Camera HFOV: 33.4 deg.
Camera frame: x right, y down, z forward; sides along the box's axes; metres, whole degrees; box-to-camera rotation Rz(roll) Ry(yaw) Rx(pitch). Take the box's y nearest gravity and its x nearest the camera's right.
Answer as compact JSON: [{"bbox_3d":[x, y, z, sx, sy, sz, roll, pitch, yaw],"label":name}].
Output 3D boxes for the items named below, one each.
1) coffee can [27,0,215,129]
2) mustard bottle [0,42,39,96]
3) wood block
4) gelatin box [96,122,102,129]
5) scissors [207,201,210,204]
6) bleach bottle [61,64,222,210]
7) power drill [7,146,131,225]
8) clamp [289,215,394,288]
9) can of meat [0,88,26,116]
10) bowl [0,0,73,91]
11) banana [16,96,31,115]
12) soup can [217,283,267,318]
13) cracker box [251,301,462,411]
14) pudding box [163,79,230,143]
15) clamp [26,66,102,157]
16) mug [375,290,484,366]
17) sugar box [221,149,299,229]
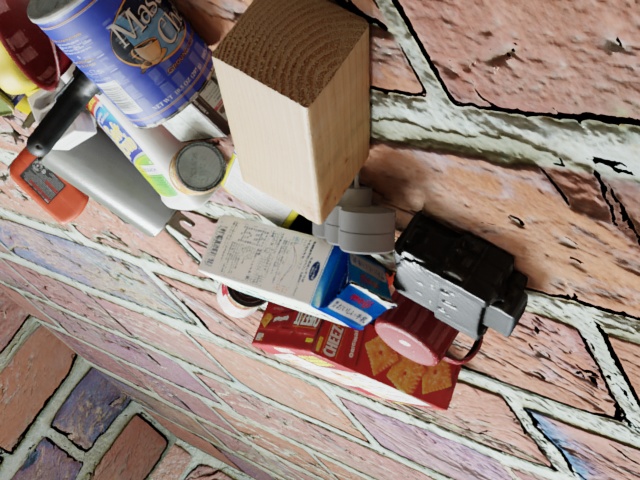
[{"bbox_3d":[-0.174,-0.183,0.951,0.103,0.102,0.140,12,151,49],"label":"coffee can"},{"bbox_3d":[-0.346,-0.218,1.176,0.058,0.096,0.191,-15,144,13],"label":"mustard bottle"},{"bbox_3d":[-0.017,-0.109,0.889,0.091,0.090,0.206,30,161,15],"label":"wood block"},{"bbox_3d":[-0.263,-0.123,1.359,0.073,0.030,0.089,25,158,22],"label":"gelatin box"},{"bbox_3d":[-0.192,-0.045,1.454,0.202,0.016,0.096,17,156,42],"label":"scissors"},{"bbox_3d":[-0.216,-0.140,1.193,0.250,0.068,0.103,48,161,-26],"label":"bleach bottle"},{"bbox_3d":[-0.315,-0.075,1.395,0.184,0.057,0.187,43,-169,-5],"label":"power drill"},{"bbox_3d":[-0.008,0.002,1.225,0.210,0.036,0.164,24,158,32],"label":"clamp"},{"bbox_3d":[-0.376,-0.199,1.281,0.057,0.084,0.102,44,159,-27],"label":"can of meat"},{"bbox_3d":[-0.277,-0.229,1.042,0.162,0.055,0.162,41,150,30],"label":"bowl"},{"bbox_3d":[-0.347,-0.175,1.348,0.198,0.037,0.069,13,170,42],"label":"banana"},{"bbox_3d":[-0.106,0.070,1.509,0.068,0.068,0.102,36,162,-4],"label":"soup can"},{"bbox_3d":[0.046,0.145,1.357,0.213,0.072,0.164,27,166,-27],"label":"cracker box"},{"bbox_3d":[-0.140,-0.143,1.093,0.090,0.039,0.114,42,162,-26],"label":"pudding box"},{"bbox_3d":[-0.229,-0.154,1.051,0.039,0.120,0.172,33,127,-22],"label":"clamp"},{"bbox_3d":[0.121,0.088,1.146,0.117,0.081,0.093,36,161,-5],"label":"mug"},{"bbox_3d":[-0.045,-0.072,1.096,0.093,0.048,0.176,35,159,-3],"label":"sugar box"}]
